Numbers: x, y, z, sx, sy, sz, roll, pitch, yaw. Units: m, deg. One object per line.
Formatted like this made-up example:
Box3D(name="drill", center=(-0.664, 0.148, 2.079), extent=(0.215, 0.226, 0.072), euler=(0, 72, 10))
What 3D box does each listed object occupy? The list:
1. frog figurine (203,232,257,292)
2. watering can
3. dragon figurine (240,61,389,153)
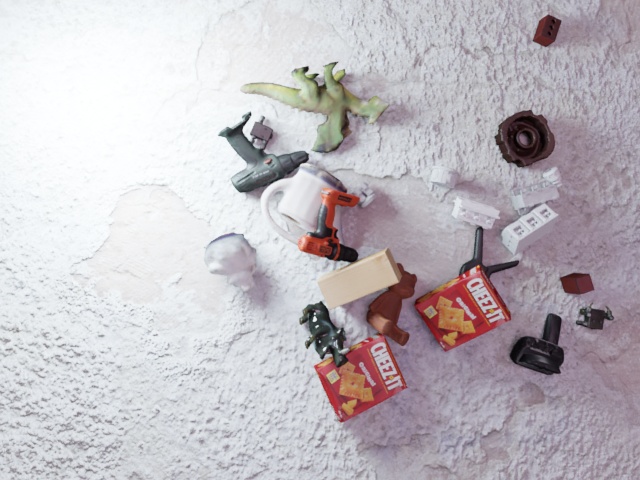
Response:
Box3D(name="frog figurine", center=(-0.234, 0.064, 1.389), extent=(0.138, 0.121, 0.161), euler=(-17, 77, -29))
Box3D(name="watering can", center=(0.004, -0.073, 1.451), extent=(0.345, 0.104, 0.225), euler=(30, 84, -18))
Box3D(name="dragon figurine", center=(-0.003, -0.369, 1.476), extent=(0.411, 0.122, 0.242), euler=(-15, 96, -9))
